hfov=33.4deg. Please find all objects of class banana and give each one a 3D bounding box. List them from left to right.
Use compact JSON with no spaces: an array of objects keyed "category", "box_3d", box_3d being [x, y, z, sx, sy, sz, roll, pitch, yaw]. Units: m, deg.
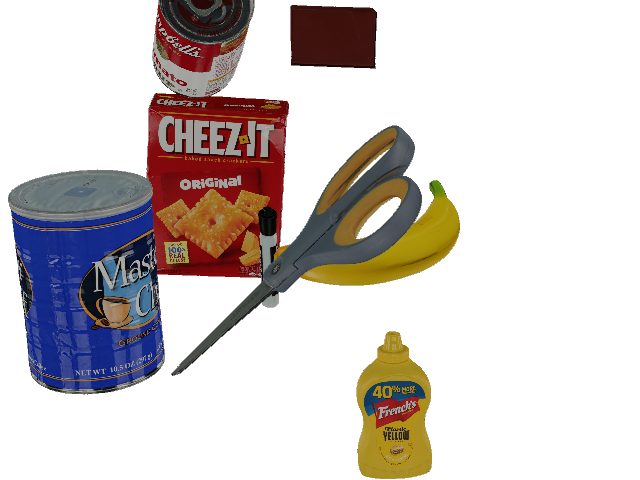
[{"category":"banana","box_3d":[0.053,0.004,0.861,0.197,0.037,0.070,-22,44,-40]}]

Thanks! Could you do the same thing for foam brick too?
[{"category":"foam brick","box_3d":[0.011,-0.185,0.968,0.078,0.051,0.053,2,16,-1]}]

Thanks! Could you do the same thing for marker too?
[{"category":"marker","box_3d":[-0.052,0.017,1.075,0.020,0.121,0.020,0,38,0]}]

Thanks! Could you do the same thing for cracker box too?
[{"category":"cracker box","box_3d":[-0.126,-0.063,1.292,0.164,0.214,0.072,3,22,-3]}]

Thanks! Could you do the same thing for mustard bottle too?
[{"category":"mustard bottle","box_3d":[0.095,0.210,1.380,0.096,0.192,0.058,-2,14,-1]}]

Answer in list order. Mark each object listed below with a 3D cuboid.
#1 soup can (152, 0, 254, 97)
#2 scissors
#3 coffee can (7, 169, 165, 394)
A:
[{"category":"soup can","box_3d":[-0.090,-0.157,0.799,0.068,0.068,0.102,0,-15,-12]},{"category":"scissors","box_3d":[-0.011,0.020,0.602,0.016,0.202,0.096,37,5,-27]},{"category":"coffee can","box_3d":[-0.172,0.028,0.795,0.103,0.140,0.103,-1,20,0]}]
